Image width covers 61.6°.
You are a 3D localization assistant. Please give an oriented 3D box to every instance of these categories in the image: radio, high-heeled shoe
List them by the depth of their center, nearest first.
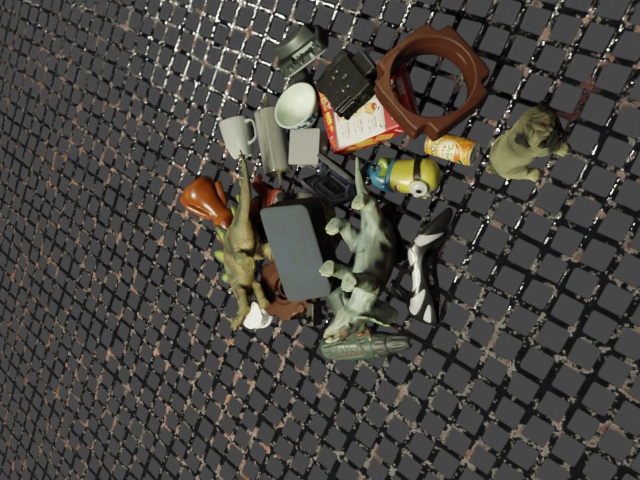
[{"bbox_3d":[0.255,0.064,1.168,0.145,0.086,0.248,40,115,21],"label":"high-heeled shoe"},{"bbox_3d":[-0.039,0.020,1.224,0.131,0.073,0.229,-9,105,32],"label":"radio"}]

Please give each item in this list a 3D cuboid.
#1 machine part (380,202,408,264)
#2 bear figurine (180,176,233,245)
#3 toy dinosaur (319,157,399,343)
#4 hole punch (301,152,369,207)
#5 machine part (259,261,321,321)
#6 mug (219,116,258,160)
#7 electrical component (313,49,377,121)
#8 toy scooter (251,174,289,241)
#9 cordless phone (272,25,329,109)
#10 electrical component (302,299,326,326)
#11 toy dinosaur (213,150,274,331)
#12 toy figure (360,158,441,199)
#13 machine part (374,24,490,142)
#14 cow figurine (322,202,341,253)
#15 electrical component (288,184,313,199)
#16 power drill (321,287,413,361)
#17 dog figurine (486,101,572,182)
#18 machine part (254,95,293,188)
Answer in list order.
[{"bbox_3d":[0.165,-0.014,1.245,0.084,0.039,0.139,-26,76,24],"label":"machine part"},{"bbox_3d":[-0.286,-0.084,1.492,0.120,0.132,0.195,-45,99,-10],"label":"bear figurine"},{"bbox_3d":[0.108,0.032,1.177,0.131,0.192,0.404,-1,67,43],"label":"toy dinosaur"},{"bbox_3d":[0.032,-0.136,1.276,0.142,0.115,0.092,38,104,24],"label":"hole punch"},{"bbox_3d":[-0.084,0.122,1.390,0.180,0.056,0.179,1,91,33],"label":"machine part"},{"bbox_3d":[-0.209,-0.276,1.449,0.110,0.081,0.107,-11,96,26],"label":"mug"},{"bbox_3d":[0.066,-0.354,1.201,0.134,0.058,0.115,-43,71,24],"label":"electrical component"},{"bbox_3d":[-0.150,-0.092,1.403,0.135,0.075,0.183,57,134,22],"label":"toy scooter"},{"bbox_3d":[-0.023,-0.423,1.337,0.147,0.089,0.184,-26,89,29],"label":"cordless phone"},{"bbox_3d":[-0.014,0.179,1.325,0.021,0.094,0.063,2,94,33],"label":"electrical component"},{"bbox_3d":[-0.195,0.019,1.351,0.199,0.105,0.470,36,122,43],"label":"toy dinosaur"},{"bbox_3d":[0.181,-0.146,1.207,0.180,0.082,0.089,15,100,33],"label":"toy figure"},{"bbox_3d":[0.230,-0.323,1.120,0.201,0.087,0.201,-39,82,1],"label":"machine part"},{"bbox_3d":[-0.003,-0.004,1.296,0.086,0.127,0.194,11,99,28],"label":"cow figurine"},{"bbox_3d":[-0.040,-0.097,1.363,0.102,0.045,0.078,17,99,30],"label":"electrical component"},{"bbox_3d":[0.092,0.184,1.278,0.232,0.086,0.207,-23,86,30],"label":"power drill"},{"bbox_3d":[0.377,-0.180,1.021,0.172,0.190,0.121,-46,68,26],"label":"dog figurine"},{"bbox_3d":[-0.120,-0.253,1.391,0.079,0.079,0.243,-14,84,31],"label":"machine part"}]
